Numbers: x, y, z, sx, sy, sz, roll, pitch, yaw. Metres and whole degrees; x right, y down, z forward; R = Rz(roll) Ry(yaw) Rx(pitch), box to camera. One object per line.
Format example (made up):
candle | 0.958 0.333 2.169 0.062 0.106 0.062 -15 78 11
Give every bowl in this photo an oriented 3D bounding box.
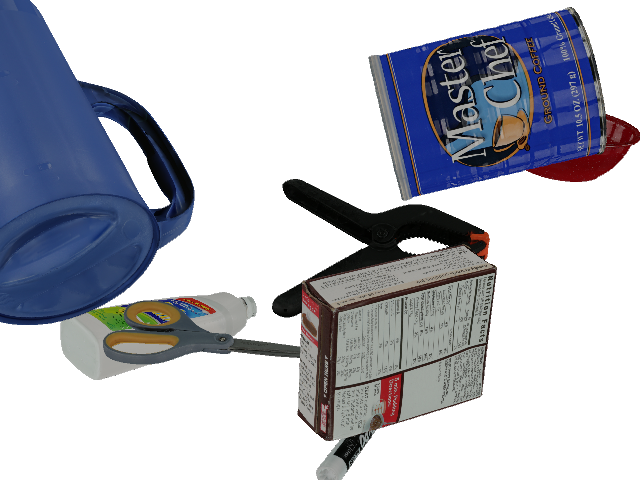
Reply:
bowl | 0.267 -0.106 1.181 0.162 0.055 0.162 6 23 -3

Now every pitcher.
pitcher | -0.207 -0.072 0.769 0.145 0.243 0.149 -38 -32 14

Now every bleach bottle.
bleach bottle | -0.195 0.107 1.358 0.250 0.068 0.103 -13 28 -38

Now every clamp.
clamp | 0.053 0.013 1.017 0.210 0.164 0.036 6 -39 8

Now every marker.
marker | 0.030 0.149 0.827 0.020 0.020 0.121 0 23 28

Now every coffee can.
coffee can | 0.112 -0.093 0.732 0.140 0.103 0.103 -13 -1 5

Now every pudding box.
pudding box | 0.044 0.058 0.611 0.113 0.090 0.039 -13 29 -28

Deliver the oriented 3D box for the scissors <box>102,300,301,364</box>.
scissors | -0.101 0.085 0.998 0.201 0.016 0.096 -2 32 -10
